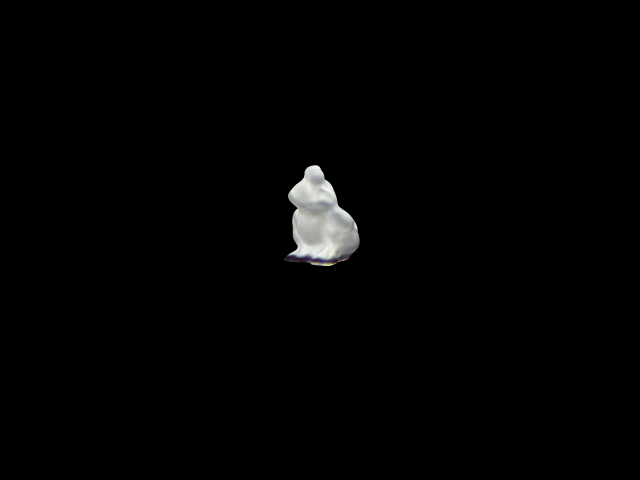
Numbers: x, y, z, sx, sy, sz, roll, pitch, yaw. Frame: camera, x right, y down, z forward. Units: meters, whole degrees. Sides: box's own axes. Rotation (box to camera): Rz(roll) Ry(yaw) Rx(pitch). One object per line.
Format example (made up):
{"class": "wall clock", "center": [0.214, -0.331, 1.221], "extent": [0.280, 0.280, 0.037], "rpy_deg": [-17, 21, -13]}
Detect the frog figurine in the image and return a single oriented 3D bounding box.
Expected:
{"class": "frog figurine", "center": [0.003, -0.043, 0.850], "extent": [0.123, 0.159, 0.138], "rpy_deg": [-2, 5, -23]}
